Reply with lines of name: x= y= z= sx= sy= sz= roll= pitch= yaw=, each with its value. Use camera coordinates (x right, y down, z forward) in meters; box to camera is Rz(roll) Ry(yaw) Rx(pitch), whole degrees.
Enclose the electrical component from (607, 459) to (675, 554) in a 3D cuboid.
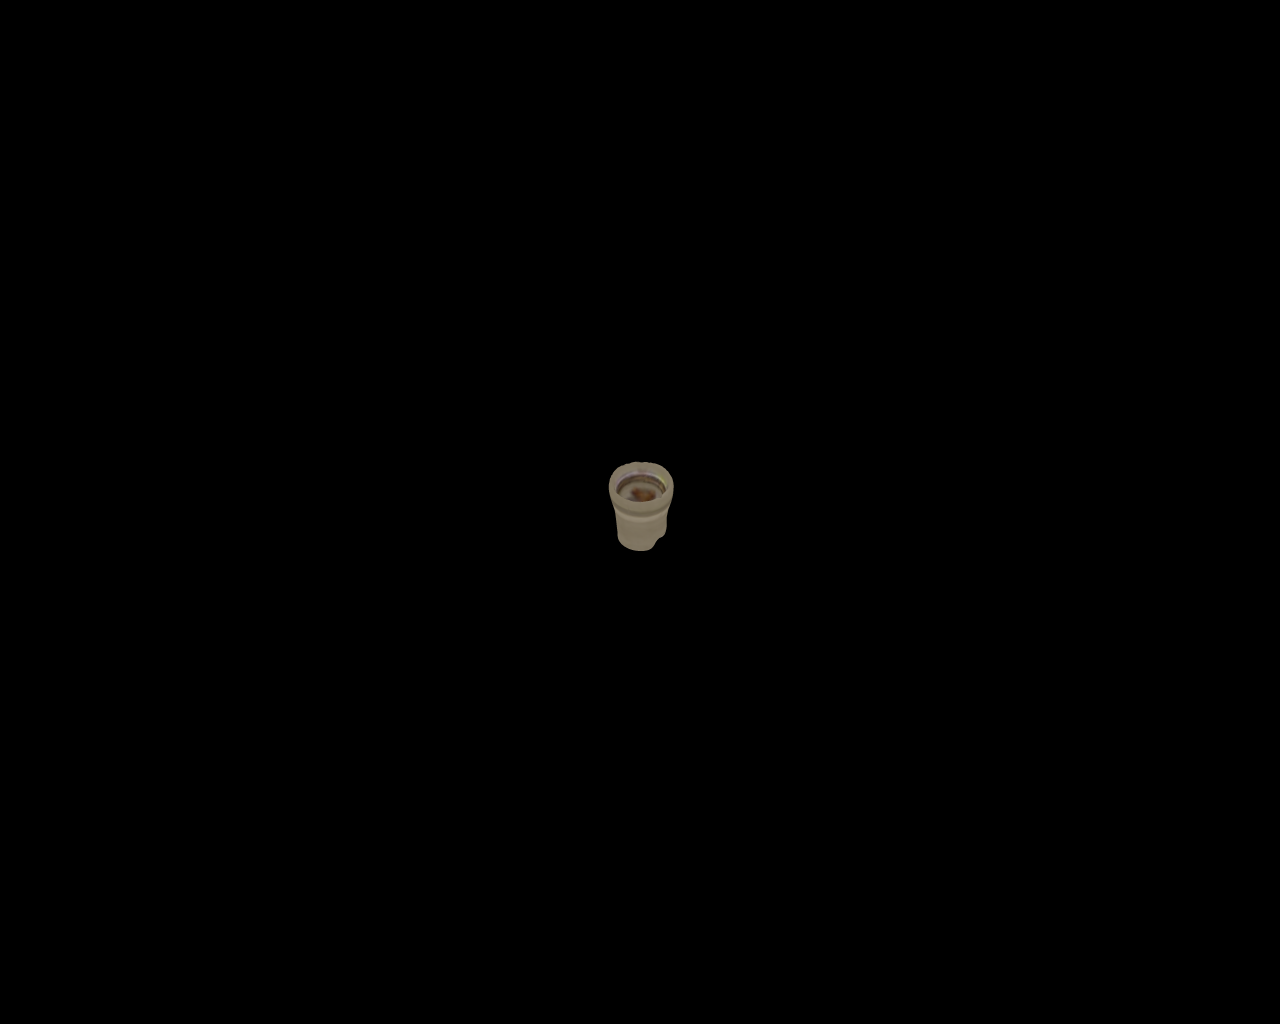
electrical component: x=0.001 y=-0.003 z=0.650 sx=0.040 sy=0.046 sz=0.040 roll=0 pitch=44 yaw=0
